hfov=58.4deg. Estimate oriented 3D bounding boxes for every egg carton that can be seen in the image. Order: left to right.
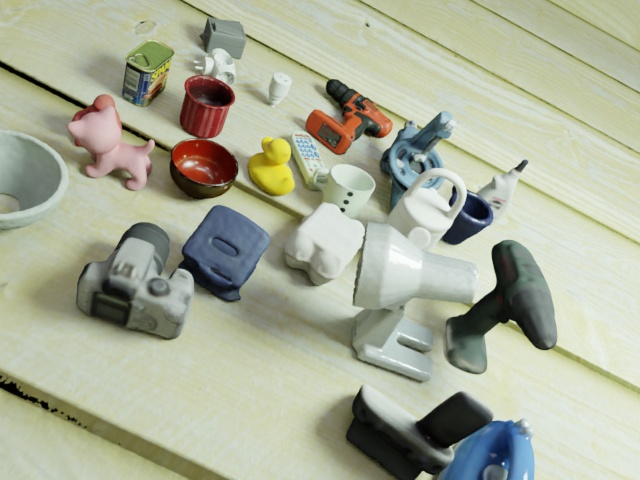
[{"bbox_3d":[0.009,0.003,0.955,0.107,0.069,0.150,35,43,5],"label":"egg carton"}]

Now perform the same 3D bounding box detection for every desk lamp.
[{"bbox_3d":[0.120,0.086,0.835,0.203,0.213,0.118,21,44,-10],"label":"desk lamp"}]

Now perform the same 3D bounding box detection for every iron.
[{"bbox_3d":[0.232,0.311,0.742,0.118,0.141,0.259,32,43,2],"label":"iron"}]

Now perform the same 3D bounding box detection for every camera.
[{"bbox_3d":[-0.232,0.041,0.769,0.143,0.100,0.137,20,44,-11],"label":"camera"}]

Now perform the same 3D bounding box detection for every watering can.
[{"bbox_3d":[0.182,-0.040,0.997,0.101,0.194,0.172,14,46,-17],"label":"watering can"}]

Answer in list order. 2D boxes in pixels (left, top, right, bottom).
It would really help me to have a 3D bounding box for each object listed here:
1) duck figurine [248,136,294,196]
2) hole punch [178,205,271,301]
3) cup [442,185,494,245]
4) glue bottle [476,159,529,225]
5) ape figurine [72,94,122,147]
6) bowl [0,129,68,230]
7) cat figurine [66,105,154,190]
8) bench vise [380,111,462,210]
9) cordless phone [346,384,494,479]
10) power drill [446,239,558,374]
[{"bbox_3d":[-0.078,-0.139,1.026,0.078,0.086,0.104,-18,61,-39],"label":"duck figurine"},{"bbox_3d":[-0.140,0.019,0.846,0.108,0.091,0.101,31,43,1],"label":"hole punch"},{"bbox_3d":[0.272,-0.047,1.124,0.092,0.095,0.117,2,50,-27],"label":"cup"},{"bbox_3d":[0.368,-0.101,1.169,0.078,0.173,0.037,11,47,-19],"label":"glue bottle"},{"bbox_3d":[-0.354,-0.196,0.926,0.078,0.092,0.076,31,43,1],"label":"ape figurine"},{"bbox_3d":[-0.434,-0.069,0.779,0.168,0.074,0.167,15,45,-16],"label":"bowl"},{"bbox_3d":[-0.319,-0.150,0.883,0.128,0.117,0.067,15,45,-16],"label":"cat figurine"},{"bbox_3d":[0.184,-0.183,1.111,0.122,0.219,0.207,2,50,-26],"label":"bench vise"},{"bbox_3d":[0.127,0.221,0.736,0.147,0.185,0.094,32,43,2],"label":"cordless phone"},{"bbox_3d":[0.283,0.118,0.897,0.076,0.208,0.229,19,44,-11],"label":"power drill"}]
